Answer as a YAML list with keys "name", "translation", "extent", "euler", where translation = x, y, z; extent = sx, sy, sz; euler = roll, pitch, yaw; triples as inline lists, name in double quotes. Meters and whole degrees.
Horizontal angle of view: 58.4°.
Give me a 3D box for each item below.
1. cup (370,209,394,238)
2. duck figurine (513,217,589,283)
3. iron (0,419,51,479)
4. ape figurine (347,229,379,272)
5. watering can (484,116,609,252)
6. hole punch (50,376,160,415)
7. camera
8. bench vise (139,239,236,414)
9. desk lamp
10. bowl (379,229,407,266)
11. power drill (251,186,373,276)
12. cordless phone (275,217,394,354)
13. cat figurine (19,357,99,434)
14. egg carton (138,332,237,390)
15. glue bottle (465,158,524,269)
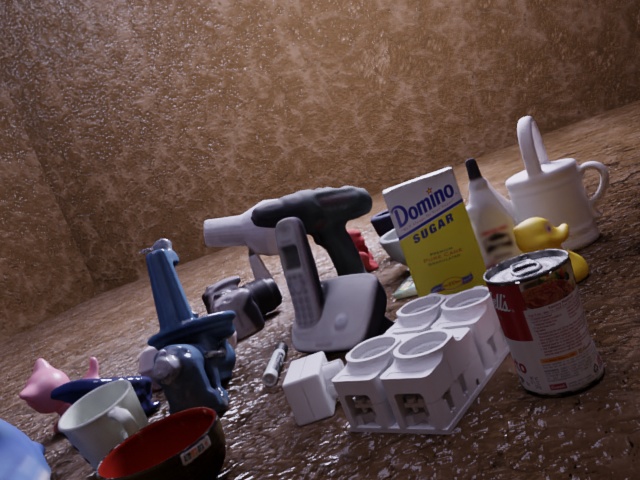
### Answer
- name: "cup"
  translation: [0.168, -0.018, 1.191]
  extent: [0.092, 0.095, 0.117]
  euler: [-24, 8, -19]
- name: "duck figurine"
  translation: [0.258, 0.017, 0.687]
  extent: [0.104, 0.086, 0.077]
  euler: [-20, 7, 6]
- name: "iron"
  translation: [-0.367, 0.246, 0.569]
  extent: [0.119, 0.141, 0.258]
  euler: [-23, 7, -11]
- name: "ape figurine"
  translation: [0.077, 0.021, 1.173]
  extent: [0.076, 0.092, 0.078]
  euler: [-17, 8, 32]
- name: "watering can"
  translation: [0.311, -0.079, 0.819]
  extent: [0.172, 0.194, 0.101]
  euler: [-20, 7, 12]
- name: "hole punch"
  translation: [-0.293, 0.216, 0.784]
  extent: [0.108, 0.091, 0.101]
  euler: [-18, 8, 27]
- name: "camera"
  translation: [-0.141, 0.114, 1.077]
  extent: [0.137, 0.101, 0.143]
  euler: [-24, 8, -22]
- name: "bench vise"
  translation: [-0.169, 0.105, 0.735]
  extent: [0.121, 0.220, 0.207]
  euler: [-23, 7, -13]
- name: "desk lamp"
  translation: [-0.149, 0.036, 1.225]
  extent: [0.203, 0.213, 0.118]
  euler: [-22, 7, -5]
- name: "bowl"
  translation: [0.193, 0.005, 1.017]
  extent: [0.167, 0.075, 0.167]
  euler: [-21, 7, 3]
- name: "power drill"
  translation: [0.009, 0.004, 1.023]
  extent: [0.230, 0.208, 0.075]
  euler: [-25, 8, -29]
- name: "cordless phone"
  translation: [0.006, 0.054, 0.749]
  extent: [0.147, 0.185, 0.094]
  euler: [-14, 10, 44]
- name: "cat figurine"
  translation: [-0.385, 0.227, 0.867]
  extent: [0.067, 0.118, 0.128]
  euler: [-14, 10, 47]
- name: "egg carton"
  translation: [-0.208, 0.178, 0.910]
  extent: [0.150, 0.069, 0.107]
  euler: [-20, 7, 13]
- name: "glue bottle"
  translation: [0.222, -0.024, 0.751]
  extent: [0.078, 0.173, 0.037]
  euler: [-21, 7, 5]
